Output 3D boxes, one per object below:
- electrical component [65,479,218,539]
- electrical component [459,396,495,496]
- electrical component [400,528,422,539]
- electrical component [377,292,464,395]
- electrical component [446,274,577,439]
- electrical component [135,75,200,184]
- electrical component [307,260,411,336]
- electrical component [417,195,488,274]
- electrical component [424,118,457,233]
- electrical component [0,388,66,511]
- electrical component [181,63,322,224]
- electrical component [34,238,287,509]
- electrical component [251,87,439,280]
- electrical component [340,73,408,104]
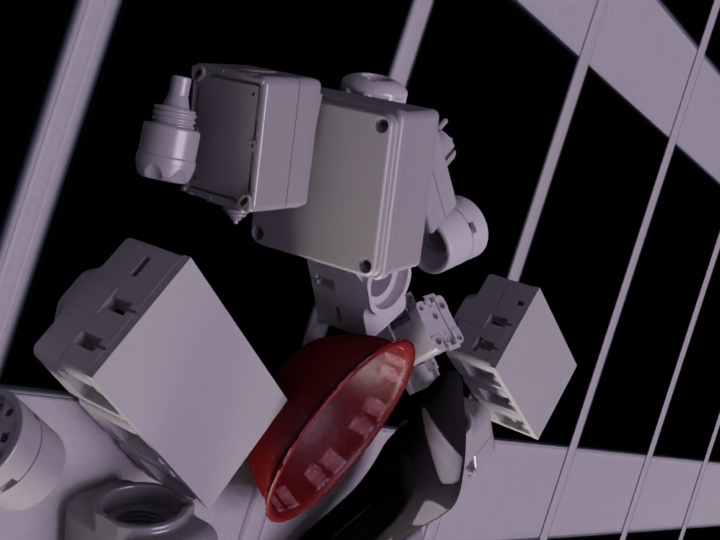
[{"bbox_3d":[-0.134,0.168,0.653,0.054,0.095,0.059,-14,116,-51],"label":"electrical component"},{"bbox_3d":[0.077,0.160,0.974,0.095,0.054,0.059,-44,136,-34],"label":"electrical component"},{"bbox_3d":[0.017,0.228,0.928,0.066,0.047,0.076,-25,124,-47],"label":"electrical component"},{"bbox_3d":[0.044,0.054,0.862,0.042,0.064,0.081,-17,77,-50],"label":"electrical component"},{"bbox_3d":[0.143,0.083,1.023,0.089,0.062,0.150,-58,143,-19],"label":"electrical component"},{"bbox_3d":[-0.110,-0.082,0.628,0.035,0.035,0.061,6,98,-55],"label":"electrical component"},{"bbox_3d":[0.000,0.000,0.796,0.050,0.056,0.089,-40,134,-37],"label":"electrical component"},{"bbox_3d":[0.069,-0.028,0.880,0.047,0.055,0.055,-28,126,-40],"label":"electrical component"},{"bbox_3d":[0.049,-0.087,0.831,0.075,0.047,0.083,-49,139,-29],"label":"electrical component"},{"bbox_3d":[-0.192,0.098,0.579,0.055,0.055,0.047,-58,147,-19],"label":"electrical component"},{"bbox_3d":[-0.066,-0.076,0.667,0.061,0.062,0.096,-11,113,-51],"label":"electrical component"},{"bbox_3d":[-0.119,0.064,0.656,0.089,0.062,0.150,-54,141,-24],"label":"electrical component"},{"bbox_3d":[-0.012,-0.061,0.708,0.056,0.109,0.108,-15,117,-53],"label":"electrical component"},{"bbox_3d":[0.006,-0.107,0.768,0.048,0.048,0.062,-15,123,-50],"label":"electrical component"}]
